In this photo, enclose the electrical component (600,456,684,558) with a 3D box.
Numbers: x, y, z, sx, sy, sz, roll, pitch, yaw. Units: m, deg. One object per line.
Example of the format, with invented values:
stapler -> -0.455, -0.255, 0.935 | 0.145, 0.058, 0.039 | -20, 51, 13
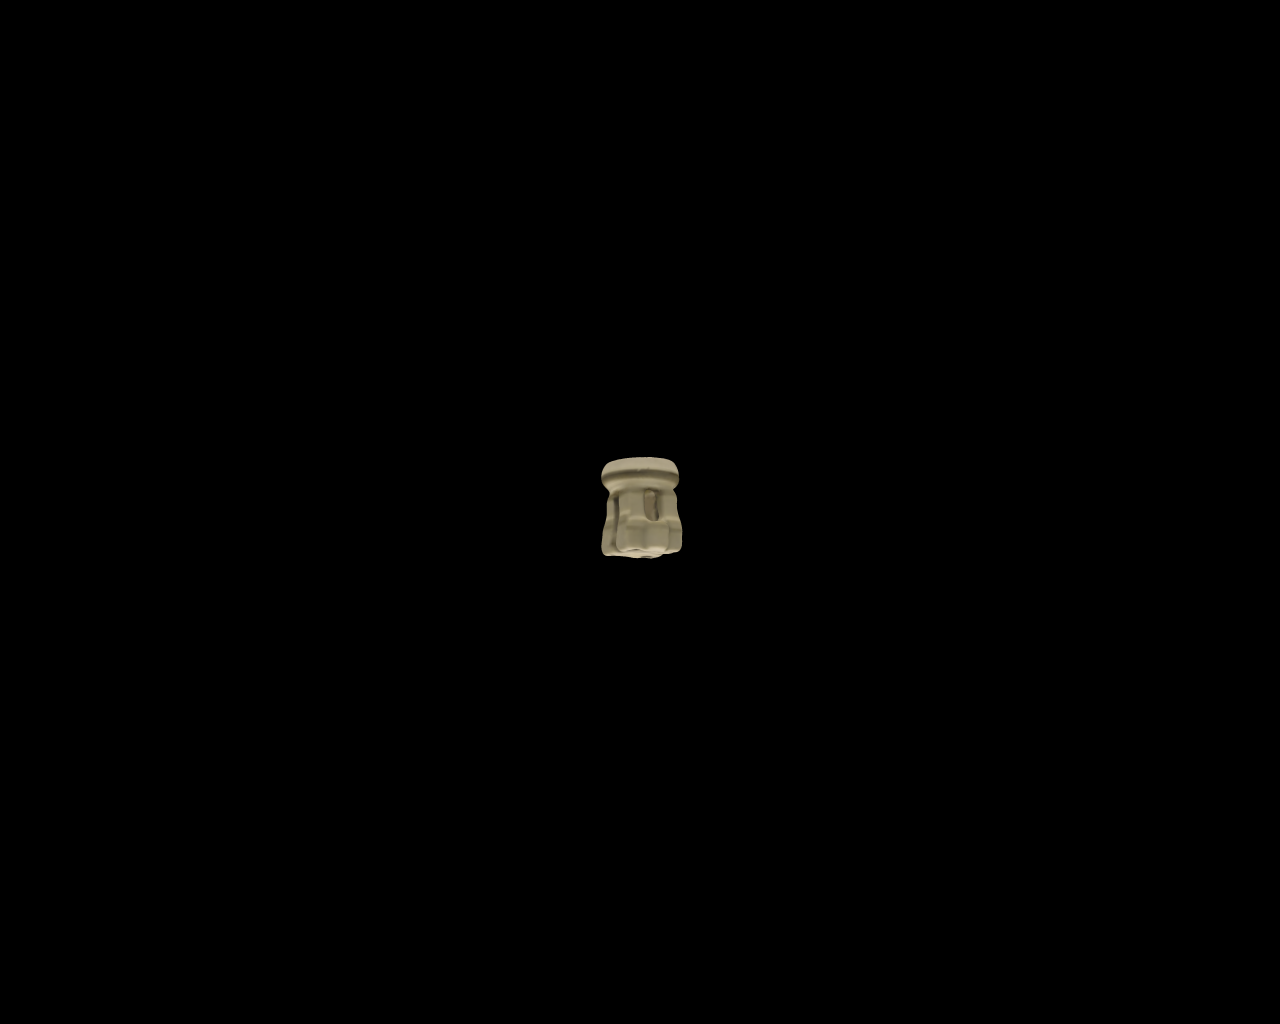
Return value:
electrical component -> 0.001, -0.003, 0.650 | 0.048, 0.055, 0.066 | 4, -10, -23
